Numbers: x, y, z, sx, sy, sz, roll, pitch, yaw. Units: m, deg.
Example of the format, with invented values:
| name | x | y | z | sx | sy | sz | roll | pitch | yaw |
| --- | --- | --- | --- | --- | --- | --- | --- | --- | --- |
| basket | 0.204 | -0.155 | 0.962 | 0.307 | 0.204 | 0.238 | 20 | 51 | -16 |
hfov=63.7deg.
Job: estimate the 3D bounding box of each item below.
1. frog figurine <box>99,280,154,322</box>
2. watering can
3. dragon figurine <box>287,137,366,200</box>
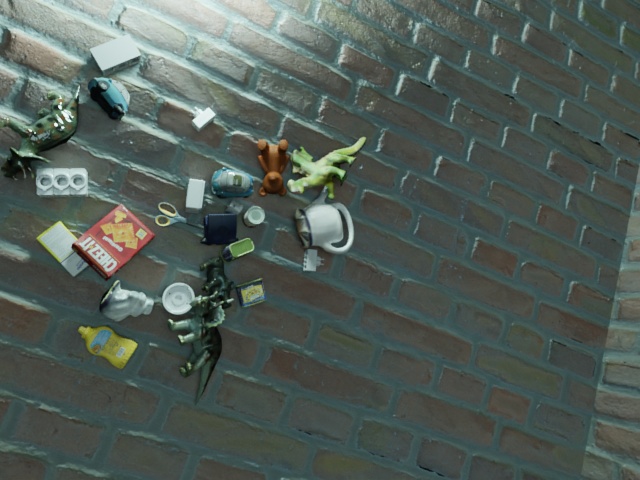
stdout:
| name | x | y | z | sx | sy | sz | roll | pitch | yaw |
| --- | --- | --- | --- | --- | --- | --- | --- | --- | --- |
| frog figurine | -0.653 | 0.225 | 1.739 | 0.158 | 0.125 | 0.136 | 36 | 107 | -19 |
| watering can | 0.006 | -0.101 | 2.011 | 0.225 | 0.102 | 0.352 | -11 | 72 | -19 |
| dragon figurine | 0.005 | -0.307 | 2.020 | 0.243 | 0.119 | 0.419 | 25 | 55 | 7 |
